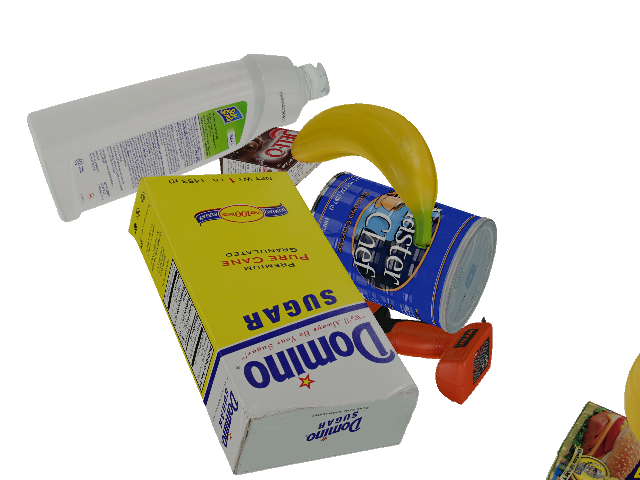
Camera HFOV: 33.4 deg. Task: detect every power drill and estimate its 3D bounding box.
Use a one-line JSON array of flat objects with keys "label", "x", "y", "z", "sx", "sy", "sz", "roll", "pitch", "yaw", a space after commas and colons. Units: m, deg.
[{"label": "power drill", "x": 0.072, "y": 0.115, "z": 1.110, "sx": 0.188, "sy": 0.057, "sz": 0.184, "roll": 11, "pitch": 27, "yaw": 26}]

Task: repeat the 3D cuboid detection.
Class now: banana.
[{"label": "banana", "x": 0.030, "y": -0.062, "z": 0.744, "sx": 0.037, "sy": 0.070, "sz": 0.198, "roll": 22, "pitch": 11, "yaw": -31}]

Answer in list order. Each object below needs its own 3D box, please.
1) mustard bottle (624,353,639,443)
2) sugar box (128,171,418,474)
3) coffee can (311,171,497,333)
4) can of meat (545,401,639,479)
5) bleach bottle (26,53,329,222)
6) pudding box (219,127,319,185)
[{"label": "mustard bottle", "x": 0.219, "y": 0.098, "z": 0.576, "sx": 0.096, "sy": 0.058, "sz": 0.191, "roll": -6, "pitch": 35, "yaw": -2}, {"label": "sugar box", "x": -0.029, "y": 0.033, "z": 0.552, "sx": 0.093, "sy": 0.048, "sz": 0.176, "roll": -5, "pitch": 41, "yaw": -28}, {"label": "coffee can", "x": 0.069, "y": 0.009, "z": 0.927, "sx": 0.140, "sy": 0.103, "sz": 0.102, "roll": 20, "pitch": 8, "yaw": 24}, {"label": "can of meat", "x": 0.218, "y": 0.174, "z": 0.785, "sx": 0.084, "sy": 0.057, "sz": 0.101, "roll": 23, "pitch": 40, "yaw": 23}, {"label": "bleach bottle", "x": -0.114, "y": -0.098, "z": 0.910, "sx": 0.250, "sy": 0.068, "sz": 0.102, "roll": -18, "pitch": -31, "yaw": -11}, {"label": "pudding box", "x": -0.057, "y": -0.099, "z": 1.291, "sx": 0.090, "sy": 0.039, "sz": 0.113, "roll": 12, "pitch": 33, "yaw": 21}]
